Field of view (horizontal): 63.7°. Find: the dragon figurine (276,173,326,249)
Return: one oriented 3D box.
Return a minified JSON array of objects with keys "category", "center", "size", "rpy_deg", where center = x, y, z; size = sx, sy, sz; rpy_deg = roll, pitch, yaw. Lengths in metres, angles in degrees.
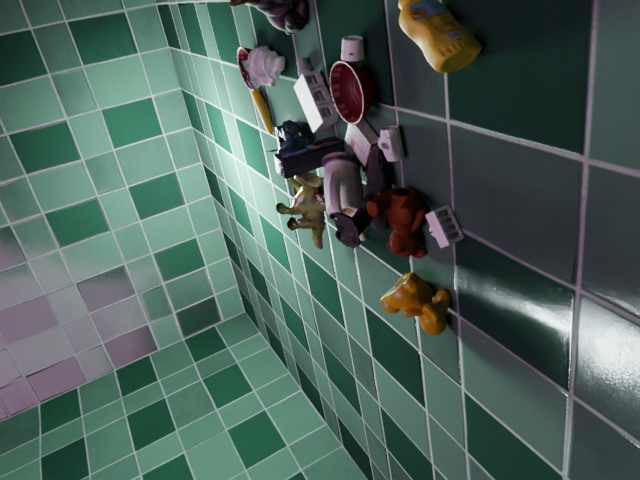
[{"category":"dragon figurine","center":[0.005,-0.083,1.646],"size":[0.243,0.124,0.402],"rpy_deg":[12,150,38]}]

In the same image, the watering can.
[{"category":"watering can","center":[0.077,-0.117,1.450],"size":[0.344,0.104,0.227],"rpy_deg":[35,-130,-71]}]

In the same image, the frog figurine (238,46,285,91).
[{"category":"frog figurine","center":[-0.171,-0.580,1.708],"size":[0.158,0.123,0.138],"rpy_deg":[-15,87,33]}]
